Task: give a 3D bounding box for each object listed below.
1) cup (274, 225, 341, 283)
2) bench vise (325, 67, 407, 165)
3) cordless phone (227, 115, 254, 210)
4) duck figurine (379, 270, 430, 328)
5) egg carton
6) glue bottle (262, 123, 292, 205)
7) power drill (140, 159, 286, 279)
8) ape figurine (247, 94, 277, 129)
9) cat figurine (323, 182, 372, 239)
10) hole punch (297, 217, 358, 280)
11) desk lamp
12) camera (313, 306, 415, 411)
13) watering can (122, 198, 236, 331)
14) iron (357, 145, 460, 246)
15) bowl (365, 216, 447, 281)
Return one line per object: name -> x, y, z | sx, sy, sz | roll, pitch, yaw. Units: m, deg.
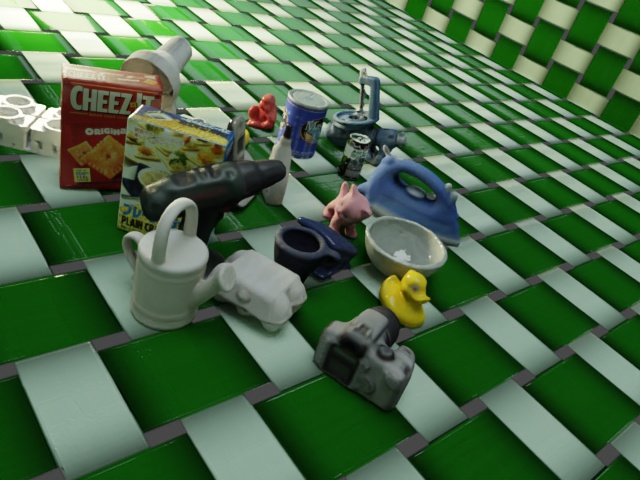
cup -> -0.029, 0.040, 0.983 | 0.118, 0.095, 0.091 | 18, 33, -1
bench vise -> 0.134, -0.322, 1.479 | 0.207, 0.220, 0.121 | 16, 33, -5
cordless phone -> -0.158, -0.167, 1.136 | 0.094, 0.185, 0.147 | 20, 33, 1
duck figurine -> 0.155, 0.091, 1.011 | 0.078, 0.086, 0.104 | -5, 40, -32
egg carton -> -0.100, 0.078, 0.914 | 0.150, 0.069, 0.107 | 28, 34, 13
glue bottle -> -0.083, -0.161, 1.176 | 0.037, 0.173, 0.078 | 2, 36, -24
power drill -> -0.173, -0.033, 0.912 | 0.230, 0.208, 0.075 | -9, 42, -36
ape figurine -> -0.140, -0.332, 1.472 | 0.076, 0.092, 0.077 | -15, 46, -41
cat figurine -> 0.059, -0.068, 1.165 | 0.067, 0.118, 0.127 | 7, 35, -18
hole punch -> 0.010, 0.004, 1.059 | 0.108, 0.091, 0.101 | 38, 37, 27
desk lamp -> -0.343, -0.327, 1.249 | 0.118, 0.213, 0.203 | 20, 33, 2
camera -> 0.086, 0.157, 0.866 | 0.143, 0.101, 0.137 | 31, 35, 18
watering can -> -0.203, 0.029, 0.819 | 0.173, 0.194, 0.101 | 14, 33, -8
iron -> 0.219, -0.102, 1.274 | 0.258, 0.141, 0.119 | 28, 34, 14
bowl -> 0.157, 0.029, 1.113 | 0.167, 0.075, 0.167 | 14, 33, -9
